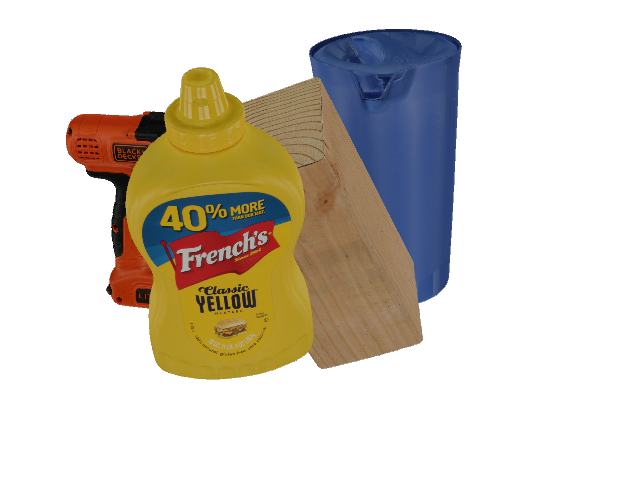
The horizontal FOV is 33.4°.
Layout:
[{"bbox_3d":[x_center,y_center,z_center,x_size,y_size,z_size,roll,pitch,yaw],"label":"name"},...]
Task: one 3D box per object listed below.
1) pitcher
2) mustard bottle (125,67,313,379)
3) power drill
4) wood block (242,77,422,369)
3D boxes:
[{"bbox_3d":[0.066,-0.071,0.992,0.149,0.243,0.145,-20,30,-30],"label":"pitcher"},{"bbox_3d":[-0.056,-0.008,0.586,0.096,0.192,0.058,-5,40,-3],"label":"mustard bottle"},{"bbox_3d":[-0.131,-0.027,0.969,0.184,0.188,0.057,5,29,11],"label":"power drill"},{"bbox_3d":[-0.001,-0.006,0.798,0.090,0.091,0.206,-17,-46,15],"label":"wood block"}]
